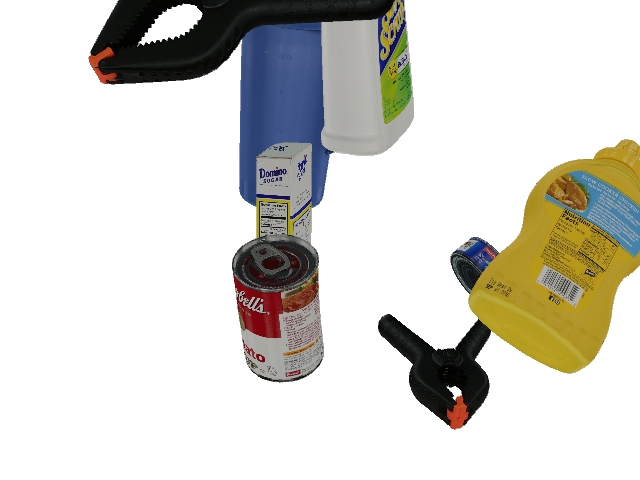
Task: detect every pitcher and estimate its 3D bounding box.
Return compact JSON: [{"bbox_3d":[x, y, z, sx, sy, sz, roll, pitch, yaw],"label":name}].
[{"bbox_3d":[-0.029,-0.160,1.307,0.144,0.243,0.149,-6,27,-25],"label":"pitcher"}]

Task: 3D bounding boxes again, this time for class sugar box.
[{"bbox_3d":[-0.039,-0.012,1.145,0.048,0.176,0.093,2,14,13],"label":"sugar box"}]

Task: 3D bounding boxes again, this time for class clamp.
[{"bbox_3d":[0.135,0.125,1.083,0.120,0.039,0.171,-8,34,-9],"label":"clamp"},{"bbox_3d":[-0.064,-0.169,0.752,0.210,0.165,0.036,-40,-20,-8],"label":"clamp"}]

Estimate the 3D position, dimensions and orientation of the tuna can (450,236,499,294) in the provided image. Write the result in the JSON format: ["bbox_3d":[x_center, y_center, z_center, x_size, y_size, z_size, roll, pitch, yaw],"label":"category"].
[{"bbox_3d":[0.196,0.040,1.286,0.033,0.086,0.086,-36,10,-15],"label":"tuna can"}]

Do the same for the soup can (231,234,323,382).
[{"bbox_3d":[-0.032,0.055,0.856,0.068,0.102,0.068,-2,38,2],"label":"soup can"}]

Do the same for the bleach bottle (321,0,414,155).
[{"bbox_3d":[0.035,-0.206,0.916,0.068,0.251,0.102,10,34,25],"label":"bleach bottle"}]

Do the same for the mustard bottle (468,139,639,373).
[{"bbox_3d":[0.193,-0.003,0.790,0.096,0.191,0.058,33,-26,4],"label":"mustard bottle"}]
